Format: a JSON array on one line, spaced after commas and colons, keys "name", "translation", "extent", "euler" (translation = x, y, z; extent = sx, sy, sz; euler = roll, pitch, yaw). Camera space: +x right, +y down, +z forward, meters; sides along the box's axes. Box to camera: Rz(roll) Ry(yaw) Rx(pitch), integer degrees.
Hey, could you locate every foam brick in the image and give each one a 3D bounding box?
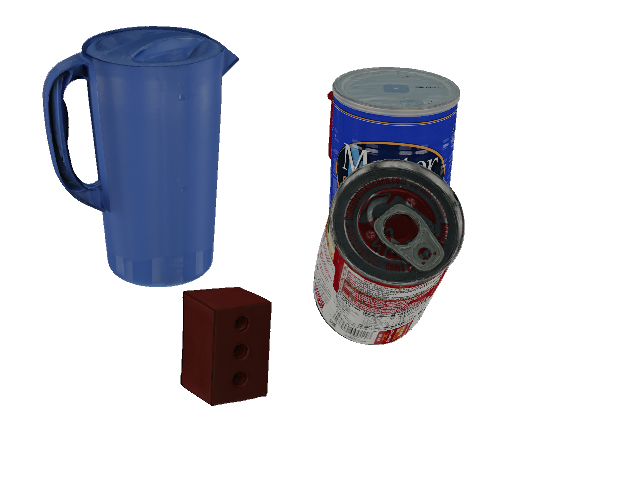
[{"name": "foam brick", "translation": [-0.074, 0.080, 0.825], "extent": [0.052, 0.078, 0.051], "euler": [-5, 14, -34]}]

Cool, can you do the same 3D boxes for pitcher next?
[{"name": "pitcher", "translation": [-0.170, -0.079, 1.045], "extent": [0.149, 0.243, 0.144], "euler": [11, 27, 16]}]

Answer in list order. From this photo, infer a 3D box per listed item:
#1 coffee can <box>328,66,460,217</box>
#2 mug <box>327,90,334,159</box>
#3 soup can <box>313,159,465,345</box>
[{"name": "coffee can", "translation": [0.059, -0.062, 0.887], "extent": [0.103, 0.140, 0.103], "euler": [2, 27, -1]}, {"name": "mug", "translation": [0.058, -0.140, 1.318], "extent": [0.093, 0.081, 0.117], "euler": [16, 25, 27]}, {"name": "soup can", "translation": [0.033, 0.010, 0.570], "extent": [0.068, 0.068, 0.102], "euler": [0, -23, -6]}]
